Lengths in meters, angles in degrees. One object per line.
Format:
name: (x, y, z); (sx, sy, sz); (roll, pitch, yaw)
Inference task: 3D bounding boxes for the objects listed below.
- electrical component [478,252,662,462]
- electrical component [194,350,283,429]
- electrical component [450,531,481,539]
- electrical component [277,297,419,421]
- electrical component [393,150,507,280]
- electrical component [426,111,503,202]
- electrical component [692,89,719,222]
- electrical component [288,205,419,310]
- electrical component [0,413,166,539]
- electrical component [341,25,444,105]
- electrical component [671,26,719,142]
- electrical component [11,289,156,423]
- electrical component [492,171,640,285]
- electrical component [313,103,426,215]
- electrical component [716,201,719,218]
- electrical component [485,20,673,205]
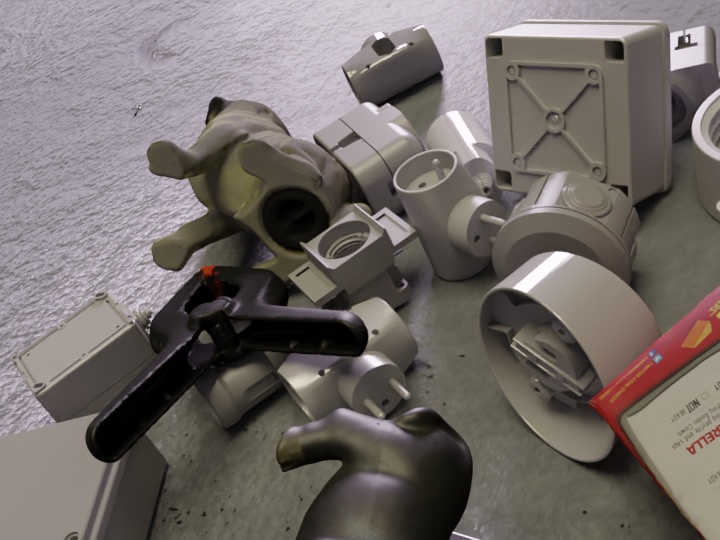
electrical component: (0.106, 0.042, 0.558); (0.099, 0.099, 0.064); (15, 48, 44)
electrical component: (-0.078, 0.073, 0.689); (0.046, 0.040, 0.040); (-33, 36, -15)
electrical component: (0.034, 0.175, 0.474); (0.109, 0.056, 0.108); (7, 49, 39)
electrical component: (0.002, 0.063, 0.643); (0.077, 0.043, 0.079); (-37, 37, -12)
electrical component: (0.067, -0.031, 0.687); (0.044, 0.077, 0.079); (-44, 39, -21)
electrical component: (0.078, -0.076, 0.764); (0.043, 0.043, 0.081); (-25, 36, 4)
electrical component: (0.251, -0.079, 0.640); (0.108, 0.060, 0.108); (-18, 37, 14)
electrical component: (0.000, 0.000, 0.705); (0.081, 0.063, 0.042); (-35, 38, -9)
electrical component: (-0.184, 0.149, 0.649); (0.109, 0.056, 0.108); (-15, 38, 18)
electrical component: (0.023, -0.181, 0.929); (0.077, 0.043, 0.079); (-28, 35, 0)
electrical component: (0.200, -0.122, 0.735); (0.089, 0.050, 0.055); (-9, 39, 25)
electrical component: (-0.179, 0.064, 0.746); (0.096, 0.061, 0.062); (-38, 36, -13)
electrical component: (0.122, -0.014, 0.629); (0.080, 0.080, 0.051); (-2, 38, 32)
electrical component: (0.013, -0.084, 0.807); (0.059, 0.053, 0.095); (-33, 36, -6)
electrical component: (0.240, -0.009, 0.565); (0.050, 0.055, 0.089); (-34, 36, -8)
electrical component: (0.141, -0.103, 0.694); (0.109, 0.108, 0.056); (13, 28, 43)
